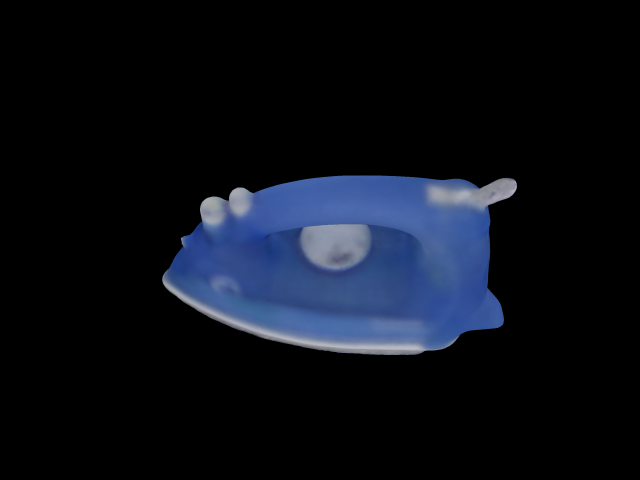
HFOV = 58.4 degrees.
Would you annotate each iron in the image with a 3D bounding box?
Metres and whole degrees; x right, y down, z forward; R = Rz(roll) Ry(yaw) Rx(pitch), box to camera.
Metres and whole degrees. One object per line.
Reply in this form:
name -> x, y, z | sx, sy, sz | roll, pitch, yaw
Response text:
iron -> 0.004, 0.001, 0.400 | 0.258, 0.141, 0.118 | 0, 58, 0
